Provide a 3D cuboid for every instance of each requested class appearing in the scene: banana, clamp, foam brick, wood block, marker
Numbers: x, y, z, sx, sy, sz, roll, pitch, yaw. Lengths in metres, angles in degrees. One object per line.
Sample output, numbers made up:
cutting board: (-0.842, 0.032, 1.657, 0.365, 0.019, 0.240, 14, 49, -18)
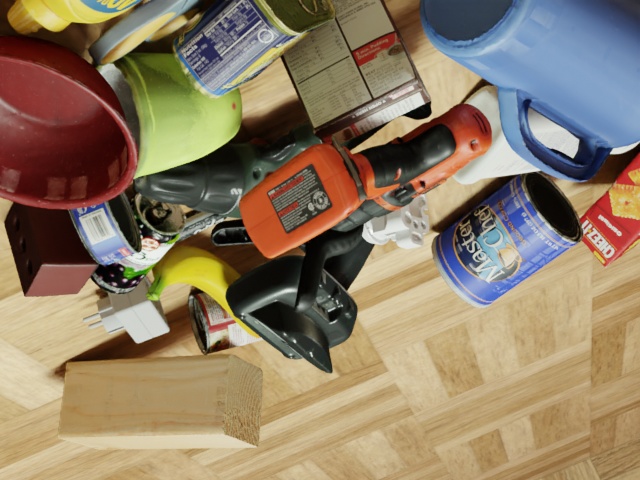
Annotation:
banana: (-0.113, 0.048, 1.079, 0.037, 0.069, 0.197, 0, 164, 33)
clamp: (-0.007, 0.001, 1.024, 0.171, 0.120, 0.039, -27, 158, -34)
foam brick: (-0.232, 0.003, 0.916, 0.051, 0.078, 0.053, -2, 147, -38)
wood block: (-0.176, 0.183, 1.194, 0.206, 0.090, 0.090, -5, 160, 22)
marker: (-0.109, -0.021, 1.028, 0.121, 0.020, 0.020, -24, 153, 5)

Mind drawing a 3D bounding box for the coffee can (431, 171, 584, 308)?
coffee can: (0.212, -0.001, 1.215, 0.102, 0.103, 0.140, 11, 138, -47)

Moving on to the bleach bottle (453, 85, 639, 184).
bleach bottle: (0.246, -0.110, 1.088, 0.250, 0.068, 0.103, -5, 150, -35)

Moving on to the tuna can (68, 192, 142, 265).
tuna can: (-0.182, -0.023, 0.895, 0.034, 0.086, 0.086, -22, 153, 2)

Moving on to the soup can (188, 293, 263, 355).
soup can: (-0.087, 0.082, 1.182, 0.102, 0.068, 0.069, -14, 152, -19)

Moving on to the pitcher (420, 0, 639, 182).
pitcher: (0.190, -0.156, 0.874, 0.145, 0.149, 0.242, -38, 146, 31)

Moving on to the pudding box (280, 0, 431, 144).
pudding box: (0.020, -0.136, 0.808, 0.090, 0.113, 0.039, -26, 153, 9)

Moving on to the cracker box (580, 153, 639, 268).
cracker box: (0.403, -0.080, 1.212, 0.163, 0.072, 0.214, -27, 161, -36)

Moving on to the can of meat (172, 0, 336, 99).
can of meat: (-0.048, -0.151, 0.759, 0.084, 0.057, 0.102, -35, -176, 29)

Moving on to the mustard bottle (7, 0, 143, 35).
mustard bottle: (-0.121, -0.188, 0.664, 0.192, 0.058, 0.096, -31, 165, 19)

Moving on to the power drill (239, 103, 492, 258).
power drill: (0.025, -0.041, 0.842, 0.185, 0.057, 0.187, -33, 173, 40)

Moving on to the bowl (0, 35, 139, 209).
bowl: (-0.201, -0.091, 0.749, 0.162, 0.055, 0.162, 6, 145, 4)

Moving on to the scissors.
scissors: (-0.071, -0.176, 0.715, 0.202, 0.016, 0.096, -30, -175, 22)
